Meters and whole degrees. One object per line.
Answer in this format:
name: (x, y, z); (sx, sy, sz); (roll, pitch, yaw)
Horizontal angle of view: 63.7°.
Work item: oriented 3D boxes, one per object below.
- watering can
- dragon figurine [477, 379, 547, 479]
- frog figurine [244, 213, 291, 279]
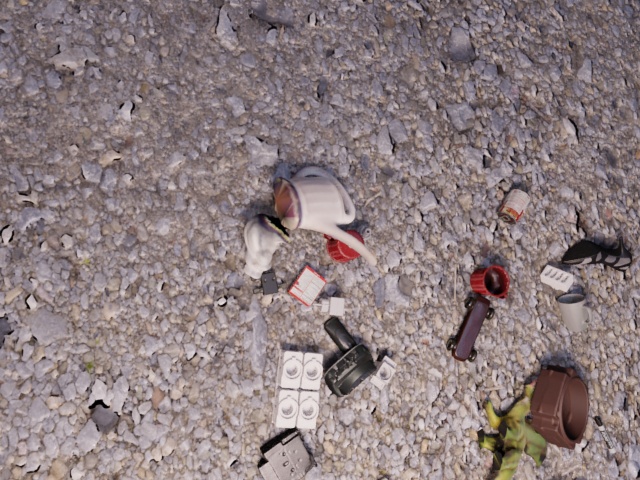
watering can: (0.004, -0.068, 1.355); (0.225, 0.354, 0.101); (-5, -37, -30)
dragon figurine: (0.577, 0.606, 1.492); (0.242, 0.414, 0.121); (17, -12, -22)
frog figurine: (-0.162, 0.014, 1.347); (0.121, 0.158, 0.140); (29, 17, -49)
